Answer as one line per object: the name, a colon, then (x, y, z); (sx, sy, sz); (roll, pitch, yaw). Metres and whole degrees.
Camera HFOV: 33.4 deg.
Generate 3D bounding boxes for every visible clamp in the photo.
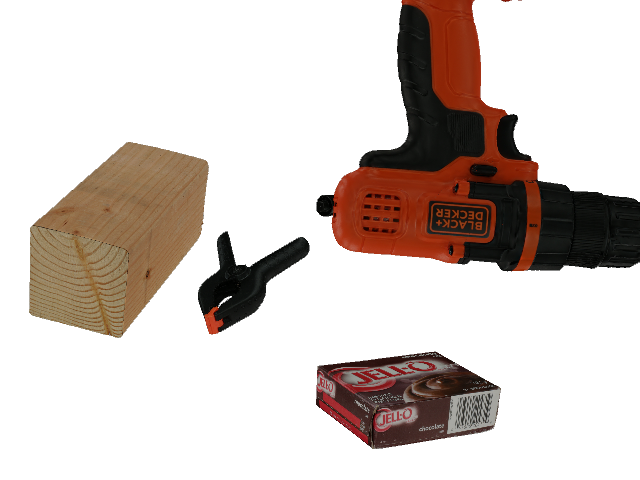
clamp: (-0.083, 0.044, 1.250); (0.120, 0.039, 0.171); (-6, 37, 19)

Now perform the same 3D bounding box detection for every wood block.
wood block: (-0.182, -0.008, 0.992); (0.090, 0.091, 0.206); (14, 28, 8)

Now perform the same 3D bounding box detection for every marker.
marker: (0.038, -0.034, 0.948); (0.020, 0.020, 0.120); (0, 5, 40)

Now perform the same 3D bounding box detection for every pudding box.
pudding box: (0.065, 0.119, 0.812); (0.113, 0.039, 0.090); (-1, 14, -28)

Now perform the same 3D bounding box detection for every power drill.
power drill: (0.103, -0.077, 0.593); (0.184, 0.187, 0.057); (4, 0, -5)
